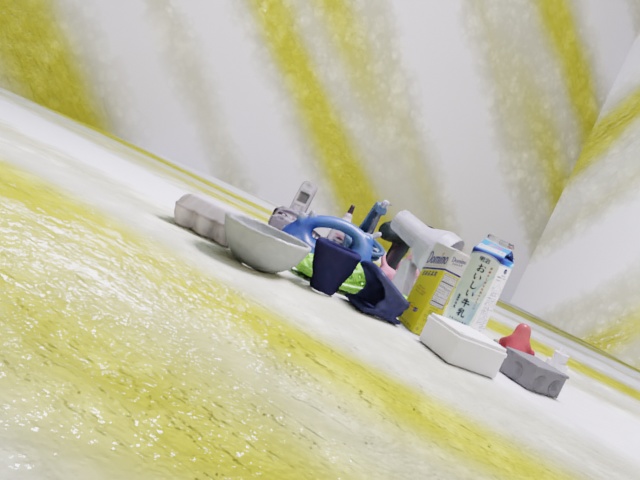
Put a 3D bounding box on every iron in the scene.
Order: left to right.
[{"bbox_3d":[0.012,0.005,1.305,0.259,0.141,0.118,23,5,-14],"label":"iron"}]

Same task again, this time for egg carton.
[{"bbox_3d":[-0.212,-0.040,1.139,0.150,0.069,0.107,24,5,7],"label":"egg carton"}]

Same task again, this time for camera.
[{"bbox_3d":[-0.066,-0.019,1.437,0.137,0.101,0.143,24,5,-4],"label":"camera"}]

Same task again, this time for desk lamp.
[{"bbox_3d":[0.211,0.048,1.361,0.202,0.213,0.118,27,5,30],"label":"desk lamp"}]

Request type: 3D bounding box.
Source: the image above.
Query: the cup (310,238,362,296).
[{"bbox_3d":[0.015,0.051,1.087,0.092,0.095,0.117,22,5,-22],"label":"cup"}]

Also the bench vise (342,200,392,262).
[{"bbox_3d":[0.110,-0.018,1.558,0.122,0.220,0.206,21,5,-32],"label":"bench vise"}]

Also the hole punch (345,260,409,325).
[{"bbox_3d":[0.116,0.098,1.089,0.101,0.091,0.108,22,5,-22],"label":"hole punch"}]

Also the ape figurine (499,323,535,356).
[{"bbox_3d":[0.421,0.221,1.216,0.077,0.092,0.076,27,5,32],"label":"ape figurine"}]

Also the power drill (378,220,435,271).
[{"bbox_3d":[0.238,0.036,1.671,0.231,0.208,0.075,19,7,-46],"label":"power drill"}]

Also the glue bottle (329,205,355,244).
[{"bbox_3d":[0.062,-0.024,1.684,0.078,0.173,0.037,23,5,-13],"label":"glue bottle"}]

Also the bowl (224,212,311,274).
[{"bbox_3d":[-0.104,0.014,1.029,0.167,0.075,0.167,24,5,-2],"label":"bowl"}]

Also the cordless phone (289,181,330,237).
[{"bbox_3d":[-0.031,-0.069,1.646,0.147,0.185,0.094,25,5,14],"label":"cordless phone"}]

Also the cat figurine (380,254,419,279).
[{"bbox_3d":[0.215,0.085,1.563,0.128,0.118,0.067,24,5,-3],"label":"cat figurine"}]
